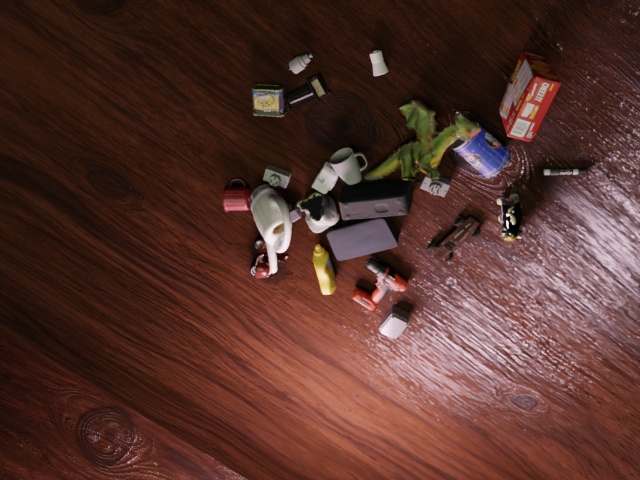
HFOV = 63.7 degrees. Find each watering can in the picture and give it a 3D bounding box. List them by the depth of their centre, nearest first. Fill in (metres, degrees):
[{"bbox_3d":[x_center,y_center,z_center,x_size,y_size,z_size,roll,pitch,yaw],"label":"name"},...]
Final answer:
[{"bbox_3d":[-0.169,-0.045,1.758,0.104,0.228,0.340,-14,-29,-25],"label":"watering can"}]

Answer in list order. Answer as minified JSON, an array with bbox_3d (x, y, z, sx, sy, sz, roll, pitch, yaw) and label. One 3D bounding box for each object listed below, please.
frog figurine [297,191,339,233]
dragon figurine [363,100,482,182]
[{"bbox_3d":[0.005,-0.088,1.754,0.138,0.124,0.157,17,-16,27],"label":"frog figurine"},{"bbox_3d":[0.279,-0.290,1.524,0.411,0.242,0.122,7,8,44],"label":"dragon figurine"}]
